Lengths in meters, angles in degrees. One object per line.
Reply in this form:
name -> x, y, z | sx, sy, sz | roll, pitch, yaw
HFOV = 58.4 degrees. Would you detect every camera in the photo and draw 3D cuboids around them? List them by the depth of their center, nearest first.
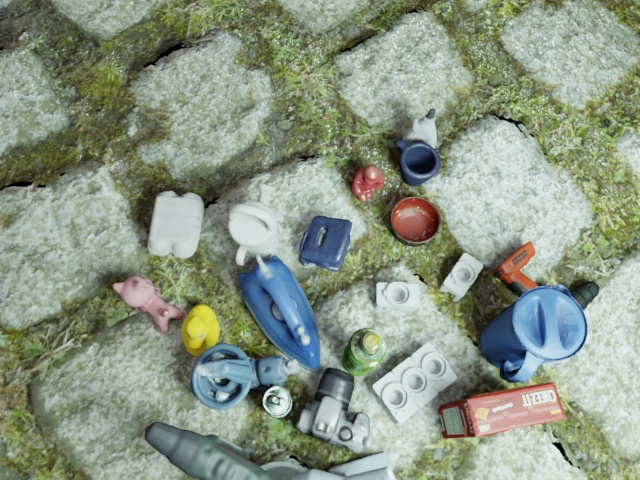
camera -> 0.036, 0.325, 1.108 | 0.143, 0.101, 0.137 | 18, 70, 4

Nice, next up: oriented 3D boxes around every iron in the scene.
iron -> -0.066, 0.144, 1.147 | 0.119, 0.141, 0.258 | -30, 74, -13

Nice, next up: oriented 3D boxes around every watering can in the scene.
watering can -> -0.138, -0.036, 1.180 | 0.101, 0.194, 0.173 | -3, 70, -4

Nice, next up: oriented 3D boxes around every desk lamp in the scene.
desk lamp -> 0.051, 0.445, 1.006 | 0.203, 0.213, 0.118 | -15, 71, -8

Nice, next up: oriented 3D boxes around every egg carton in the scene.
egg carton -> -0.309, -0.034, 1.236 | 0.107, 0.069, 0.150 | 3, 70, -2

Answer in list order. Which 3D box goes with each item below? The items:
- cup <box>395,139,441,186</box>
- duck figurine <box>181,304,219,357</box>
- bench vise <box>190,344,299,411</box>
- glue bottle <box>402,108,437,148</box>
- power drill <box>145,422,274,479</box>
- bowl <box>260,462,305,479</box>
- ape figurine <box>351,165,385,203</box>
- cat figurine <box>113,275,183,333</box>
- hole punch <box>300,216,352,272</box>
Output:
cup -> 0.209, -0.170, 1.301 | 0.117, 0.095, 0.092 | 44, 74, 12
duck figurine -> -0.245, 0.177, 1.154 | 0.077, 0.086, 0.104 | 3, 70, -2
bench vise -> -0.151, 0.235, 1.067 | 0.207, 0.220, 0.121 | -25, 73, -11
glue bottle -> 0.233, -0.246, 1.288 | 0.078, 0.173, 0.037 | 8, 70, 0
power drill -> -0.190, 0.392, 1.014 | 0.229, 0.208, 0.076 | 25, 71, 6
bowl -> -0.074, 0.496, 1.054 | 0.167, 0.075, 0.167 | 1, 70, -3
ape figurine -> 0.109, -0.137, 1.284 | 0.078, 0.092, 0.076 | -5, 70, -5
cat figurine -> -0.348, 0.120, 1.152 | 0.127, 0.118, 0.067 | 37, 72, 10
hole punch -> 0.011, 0.004, 1.228 | 0.101, 0.091, 0.109 | 17, 70, 3
